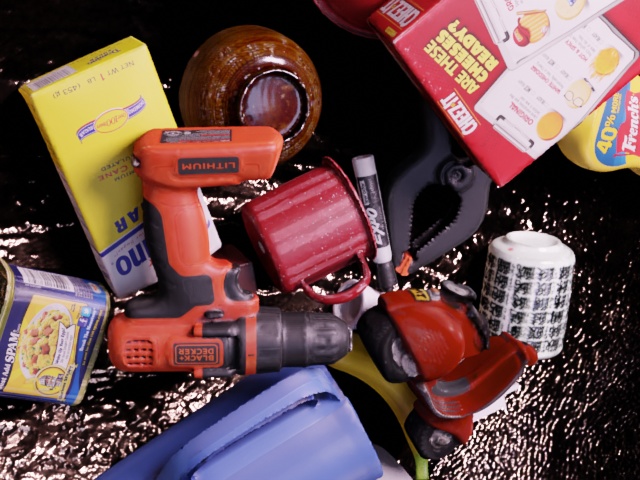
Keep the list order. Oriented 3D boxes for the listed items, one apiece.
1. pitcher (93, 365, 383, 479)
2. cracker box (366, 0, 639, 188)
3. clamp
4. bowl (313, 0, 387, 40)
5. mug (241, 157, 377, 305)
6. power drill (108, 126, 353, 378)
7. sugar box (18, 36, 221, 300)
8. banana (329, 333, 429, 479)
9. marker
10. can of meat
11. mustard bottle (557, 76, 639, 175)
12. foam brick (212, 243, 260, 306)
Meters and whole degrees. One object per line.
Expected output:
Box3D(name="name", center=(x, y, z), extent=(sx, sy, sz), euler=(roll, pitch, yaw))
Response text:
Box3D(name="pitcher", center=(-0.081, 0.192, 0.871), extent=(0.242, 0.145, 0.149), euler=(-30, 111, -11))
Box3D(name="cracker box", center=(0.168, -0.173, 0.820), extent=(0.214, 0.072, 0.164), euler=(-40, 122, 5))
Box3D(name="clamp", center=(0.124, -0.062, 0.918), extent=(0.164, 0.036, 0.210), euler=(17, 107, -12))
Box3D(name="bowl", center=(0.065, -0.234, 0.832), extent=(0.161, 0.055, 0.162), euler=(-9, 112, -24))
Box3D(name="mug", center=(-0.006, 0.001, 0.853), extent=(0.081, 0.117, 0.093), euler=(-26, 158, -10))
Box3D(name="power drill", center=(-0.065, 0.013, 0.781), extent=(0.184, 0.057, 0.188), euler=(-1, 109, -7))
Box3D(name="sugar box", center=(-0.145, -0.052, 0.799), extent=(0.093, 0.048, 0.176), euler=(-27, 117, -15))
Box3D(name="banana", center=(0.060, 0.134, 0.963), extent=(0.037, 0.069, 0.197), euler=(-20, 124, 29))
Box3D(name="marker", center=(0.048, -0.013, 0.913), extent=(0.020, 0.020, 0.121), euler=(-17, 104, -21))
Box3D(name="can of meat", center=(-0.214, 0.072, 0.804), extent=(0.083, 0.058, 0.102), euler=(14, 102, -32))
Box3D(name="mustard bottle", center=(0.272, -0.109, 0.980), extent=(0.191, 0.058, 0.096), euler=(7, 104, -28))
Box3D(name="foam brick", center=(-0.082, 0.051, 0.865), extent=(0.053, 0.051, 0.078), euler=(-17, 115, -21))
